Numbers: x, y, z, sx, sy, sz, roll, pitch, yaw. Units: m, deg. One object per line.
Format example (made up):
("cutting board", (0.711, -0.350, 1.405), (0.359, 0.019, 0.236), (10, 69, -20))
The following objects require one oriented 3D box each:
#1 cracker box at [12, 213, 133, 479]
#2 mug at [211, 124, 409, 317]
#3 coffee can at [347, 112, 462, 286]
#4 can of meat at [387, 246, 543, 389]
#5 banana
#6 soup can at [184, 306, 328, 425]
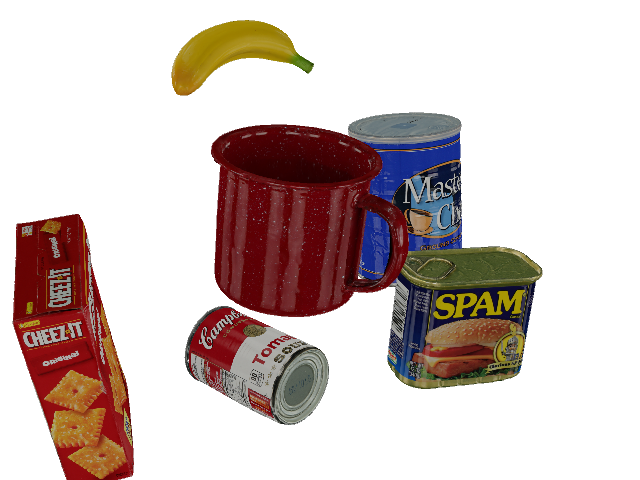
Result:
("cracker box", (-0.238, 0.107, 1.038), (0.072, 0.214, 0.164), (-11, 35, -8))
("mug", (-0.006, -0.007, 0.586), (0.117, 0.081, 0.093), (17, 27, 23))
("coffee can", (0.080, -0.040, 0.988), (0.103, 0.140, 0.103), (-3, 18, 1))
("can of meat", (0.100, 0.055, 0.760), (0.102, 0.084, 0.057), (-3, 23, -19))
("banana", (-0.085, -0.183, 1.039), (0.070, 0.037, 0.197), (43, 38, 21))
("soup can", (-0.052, 0.102, 0.874), (0.102, 0.068, 0.068), (21, 13, 36))
